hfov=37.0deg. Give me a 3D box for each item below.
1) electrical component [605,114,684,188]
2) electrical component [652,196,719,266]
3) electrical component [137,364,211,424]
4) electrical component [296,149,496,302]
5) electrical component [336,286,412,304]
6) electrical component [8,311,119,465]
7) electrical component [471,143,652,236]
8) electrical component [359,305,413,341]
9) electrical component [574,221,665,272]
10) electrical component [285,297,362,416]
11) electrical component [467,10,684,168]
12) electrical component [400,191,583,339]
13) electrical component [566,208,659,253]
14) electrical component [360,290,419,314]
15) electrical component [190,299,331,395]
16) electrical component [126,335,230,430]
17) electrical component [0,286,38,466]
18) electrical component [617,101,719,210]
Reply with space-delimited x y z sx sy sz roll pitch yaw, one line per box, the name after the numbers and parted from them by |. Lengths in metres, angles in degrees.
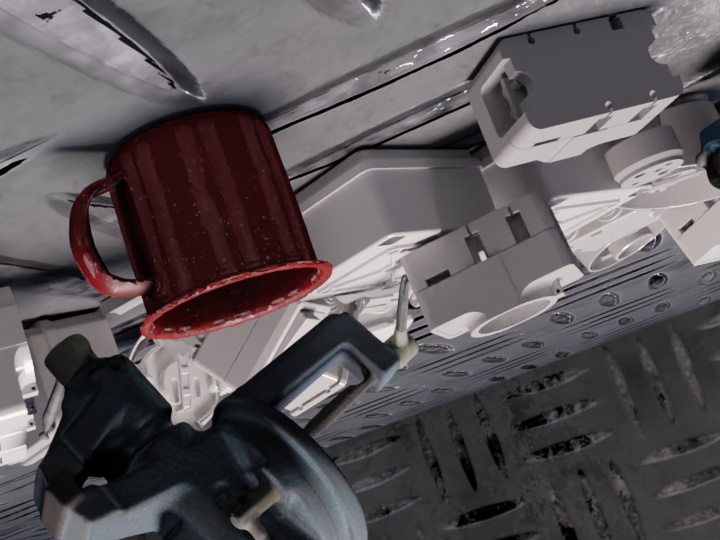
0.170 -0.084 0.666 0.045 0.055 0.045 -19 168 -4 | electrical component
0.323 -0.081 0.795 0.105 0.060 0.186 -10 150 -41 | electrical component
-0.176 0.129 0.960 0.099 0.099 0.064 -27 160 31 | electrical component
0.011 -0.027 0.665 0.109 0.056 0.109 -7 162 -46 | electrical component
0.000 0.000 0.794 0.079 0.044 0.077 -25 167 25 | electrical component
-0.214 0.084 0.748 0.057 0.078 0.113 -13 166 -41 | electrical component
0.117 -0.053 0.716 0.109 0.056 0.109 -9 164 -41 | electrical component
-0.006 0.045 0.973 0.100 0.048 0.099 -18 168 -10 | electrical component
0.228 -0.045 0.970 0.099 0.064 0.099 -28 160 -11 | electrical component
-0.045 0.058 0.858 0.048 0.099 0.100 24 146 -21 | electrical component
0.107 -0.090 0.551 0.089 0.050 0.055 -16 167 -19 | electrical component
0.079 0.003 0.628 0.089 0.055 0.050 -27 163 14 | electrical component
0.198 -0.051 0.871 0.100 0.048 0.100 -29 165 35 | electrical component
0.027 0.009 0.877 0.055 0.048 0.066 -9 165 -14 | electrical component
-0.070 0.053 0.773 0.096 0.061 0.062 -61 161 4 | electrical component
-0.142 0.088 0.845 0.099 0.099 0.064 -12 172 -31 | electrical component
-0.219 0.057 0.595 0.062 0.089 0.150 -15 167 -22 | electrical component
0.217 -0.075 0.757 0.099 0.064 0.099 -19 168 -4 | electrical component
